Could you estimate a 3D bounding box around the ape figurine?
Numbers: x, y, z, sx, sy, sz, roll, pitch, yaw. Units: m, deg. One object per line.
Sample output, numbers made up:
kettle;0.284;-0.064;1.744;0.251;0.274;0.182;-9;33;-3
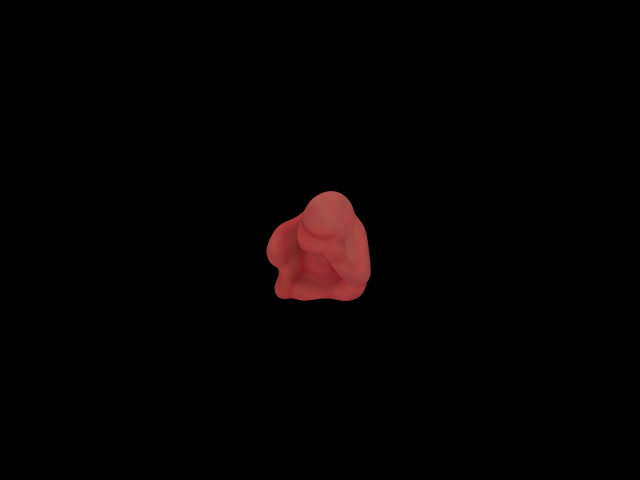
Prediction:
ape figurine;0.004;0.001;0.400;0.077;0.092;0.076;39;63;25
